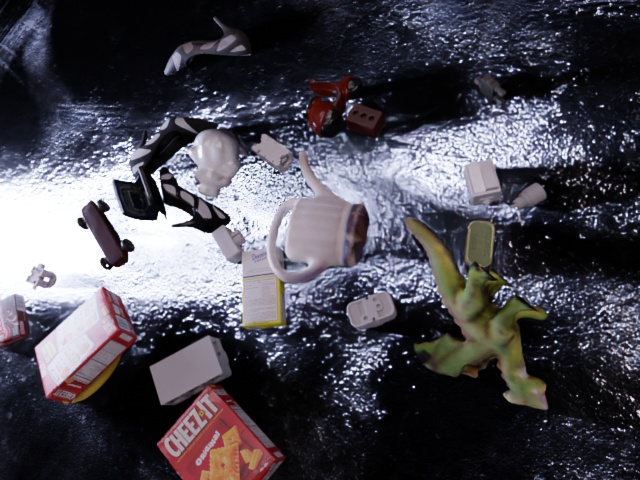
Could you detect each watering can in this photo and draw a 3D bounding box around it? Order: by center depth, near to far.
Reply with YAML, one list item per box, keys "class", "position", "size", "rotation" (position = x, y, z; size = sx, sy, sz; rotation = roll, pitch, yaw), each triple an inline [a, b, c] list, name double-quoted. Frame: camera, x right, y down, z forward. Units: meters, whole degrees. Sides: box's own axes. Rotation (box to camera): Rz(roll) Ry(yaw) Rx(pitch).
- class: "watering can"
  position: [0.004, -0.059, 1.170]
  size: [0.224, 0.102, 0.355]
  rotation: [6, 62, 15]

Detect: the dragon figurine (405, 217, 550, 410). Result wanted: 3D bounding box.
- class: "dragon figurine"
  position: [0.274, 0.162, 0.989]
  size: [0.413, 0.123, 0.240]
  rotation: [38, 107, 13]

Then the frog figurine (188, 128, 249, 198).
- class: "frog figurine"
  position: [-0.266, -0.192, 1.276]
  size: [0.137, 0.120, 0.162]
  rotation: [26, 67, 2]
